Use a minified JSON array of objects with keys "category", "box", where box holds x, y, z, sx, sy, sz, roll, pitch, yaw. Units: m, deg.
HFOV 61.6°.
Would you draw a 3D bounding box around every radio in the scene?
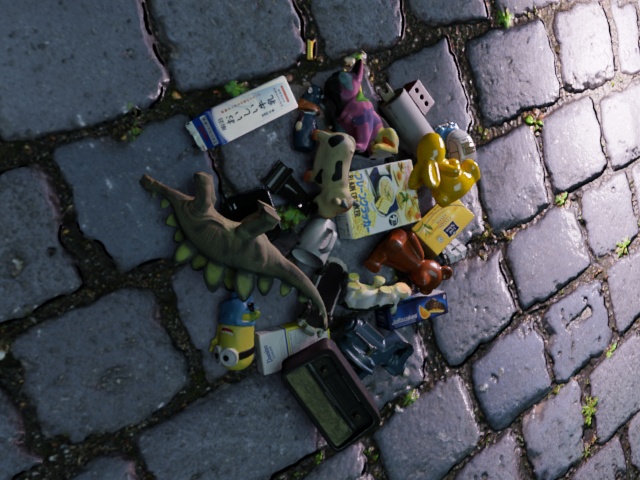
[{"category":"radio","box":[0.027,0.336,1.179,0.131,0.073,0.229,-33,103,4]}]

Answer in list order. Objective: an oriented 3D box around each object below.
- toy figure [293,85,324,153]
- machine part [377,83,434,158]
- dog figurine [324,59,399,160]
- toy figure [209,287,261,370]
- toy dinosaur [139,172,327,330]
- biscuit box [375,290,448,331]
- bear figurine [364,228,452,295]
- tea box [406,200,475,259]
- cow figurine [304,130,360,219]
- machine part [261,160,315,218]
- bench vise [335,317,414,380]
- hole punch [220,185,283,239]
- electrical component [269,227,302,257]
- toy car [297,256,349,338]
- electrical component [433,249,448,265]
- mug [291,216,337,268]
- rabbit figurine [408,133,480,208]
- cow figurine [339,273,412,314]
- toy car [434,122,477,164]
[{"category":"toy figure","box":[-0.029,-0.278,1.223,0.058,0.064,0.154,6,83,7]},{"category":"machine part","box":[0.228,-0.295,1.361,0.243,0.079,0.079,48,69,-22]},{"category":"dog figurine","box":[0.097,-0.305,1.270,0.191,0.108,0.219,-2,90,-30]},{"category":"toy figure","box":[-0.173,0.186,1.142,0.089,0.082,0.180,11,83,-32]},{"category":"toy dinosaur","box":[-0.160,0.011,1.068,0.471,0.105,0.198,30,98,-1]},{"category":"biscuit box","box":[0.238,0.179,1.393,0.203,0.059,0.062,-11,98,-29]},{"category":"bear figurine","box":[0.224,0.068,1.329,0.196,0.120,0.132,46,33,-4]},{"category":"tea box","box":[0.311,-0.035,1.406,0.098,0.068,0.169,45,66,4]},{"category":"cow figurine","box":[0.033,-0.142,1.200,0.085,0.127,0.194,-7,111,-57]},{"category":"machine part","box":[-0.066,-0.112,1.219,0.138,0.039,0.084,46,65,-22]},{"category":"bench vise","box":[0.101,0.301,1.290,0.240,0.129,0.223,-46,124,1]},{"category":"hole punch","box":[-0.147,-0.052,1.157,0.116,0.092,0.142,-18,105,1]},{"category":"electrical component","box":[-0.108,0.021,1.177,0.119,0.075,0.047,-40,110,-27]},{"category":"toy car","box":[0.007,0.128,1.234,0.073,0.056,0.202,30,60,-13]},{"category":"electrical component","box":[0.293,0.051,1.429,0.102,0.045,0.078,-34,110,-25]},{"category":"mug","box":[-0.003,-0.004,1.225,0.080,0.110,0.107,35,62,-23]},{"category":"rabbit figurine","box":[0.285,-0.175,1.323,0.162,0.122,0.173,-40,114,-25]},{"category":"cow figurine","box":[0.133,0.140,1.300,0.167,0.068,0.098,8,121,-11]},{"category":"toy car","box":[0.364,-0.235,1.430,0.109,0.103,0.161,-19,103,-30]}]
